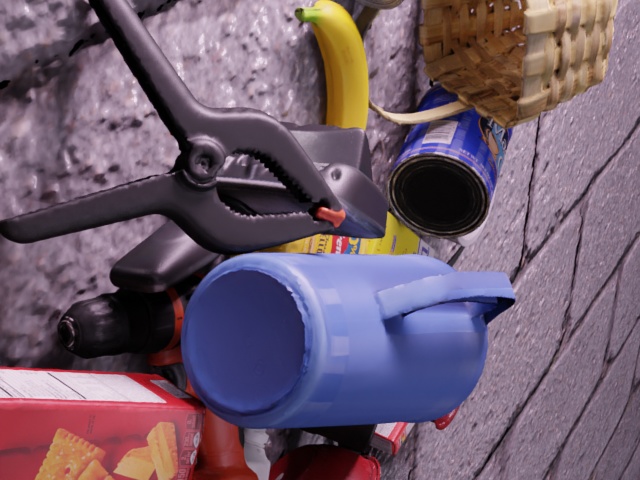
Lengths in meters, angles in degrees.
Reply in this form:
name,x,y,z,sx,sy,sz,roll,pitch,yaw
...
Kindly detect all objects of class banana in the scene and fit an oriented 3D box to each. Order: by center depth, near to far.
name,x,y,z,sx,sy,sz,roll,pitch,yaw
banana,0.013,-0.133,0.925,0.069,0.037,0.198,-36,138,-24

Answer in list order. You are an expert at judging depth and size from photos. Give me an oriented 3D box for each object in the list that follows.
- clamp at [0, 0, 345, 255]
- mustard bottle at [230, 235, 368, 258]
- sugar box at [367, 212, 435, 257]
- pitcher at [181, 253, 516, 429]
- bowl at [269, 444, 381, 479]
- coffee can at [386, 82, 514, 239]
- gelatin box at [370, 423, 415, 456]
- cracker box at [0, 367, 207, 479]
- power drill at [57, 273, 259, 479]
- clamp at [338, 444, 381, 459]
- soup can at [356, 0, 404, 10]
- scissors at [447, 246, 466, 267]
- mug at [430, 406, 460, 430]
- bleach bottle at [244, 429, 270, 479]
name,x,y,z,sx,sy,sz,roll,pitch,yaw
clamp,-0.079,-0.058,0.666,0.209,0.036,0.164,14,89,-20
mustard bottle,-0.006,0.001,0.937,0.191,0.058,0.096,9,95,-64
sugar box,0.066,0.029,1.107,0.176,0.048,0.093,29,79,-62
pitcher,0.023,0.065,0.743,0.242,0.145,0.149,8,105,-60
bowl,-0.022,0.243,0.998,0.055,0.162,0.161,50,49,-9
coffee can,0.132,-0.084,1.070,0.140,0.103,0.103,-65,156,-47
gelatin box,0.057,0.178,1.128,0.073,0.089,0.030,-51,148,-36
cracker box,-0.179,0.161,0.621,0.213,0.072,0.164,10,96,-46
power drill,-0.104,0.118,0.769,0.184,0.057,0.188,-10,101,-47
clamp,0.042,0.265,1.208,0.120,0.039,0.171,-13,123,-54
soup can,0.061,-0.255,0.902,0.102,0.069,0.068,-63,152,-17
scissors,0.126,0.064,1.183,0.201,0.016,0.096,-32,135,-56
mug,0.125,0.161,1.258,0.117,0.082,0.093,-36,136,-50
bleach bottle,-0.102,0.273,0.910,0.251,0.068,0.102,-70,157,-11
